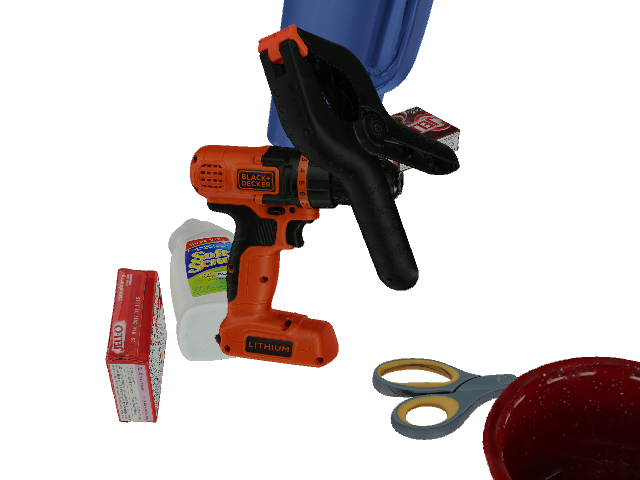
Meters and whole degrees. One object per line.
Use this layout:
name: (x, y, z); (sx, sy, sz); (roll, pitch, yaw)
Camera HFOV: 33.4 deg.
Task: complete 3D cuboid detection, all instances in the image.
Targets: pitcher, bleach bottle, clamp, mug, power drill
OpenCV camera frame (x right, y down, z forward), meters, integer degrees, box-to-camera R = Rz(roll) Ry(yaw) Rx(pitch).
pitcher: (0.025, -0.200, 1.067); (0.145, 0.243, 0.149); (11, 19, -1)
bleach bottle: (-0.126, 0.039, 1.167); (0.102, 0.068, 0.251); (-5, 26, -16)
clamp: (0.022, -0.052, 0.647); (0.039, 0.120, 0.171); (-25, -51, 37)
mug: (0.114, 0.104, 0.381); (0.117, 0.081, 0.093); (5, 37, 8)
power drill: (-0.021, 0.011, 0.914); (0.185, 0.188, 0.057); (6, 15, 18)

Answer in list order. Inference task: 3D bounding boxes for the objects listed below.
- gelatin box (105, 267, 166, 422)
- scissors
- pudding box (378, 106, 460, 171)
gelatin box: (-0.126, 0.073, 0.734); (0.030, 0.073, 0.089); (1, -36, -2)
scissors: (0.140, 0.128, 0.851); (0.202, 0.016, 0.096); (5, 34, 8)
pudding box: (0.122, -0.140, 1.472); (0.113, 0.039, 0.090); (-24, 40, -29)
